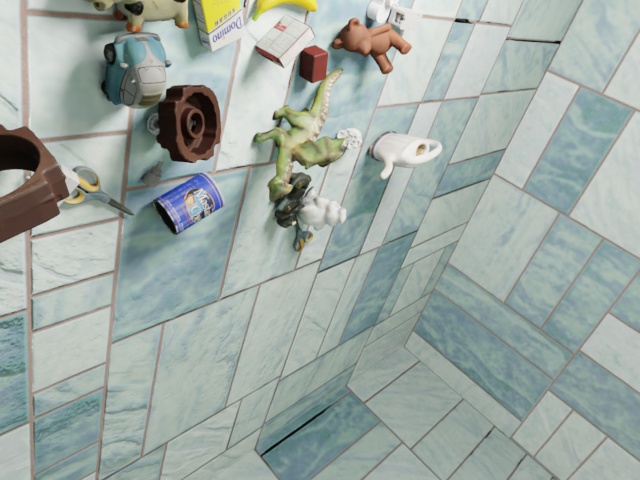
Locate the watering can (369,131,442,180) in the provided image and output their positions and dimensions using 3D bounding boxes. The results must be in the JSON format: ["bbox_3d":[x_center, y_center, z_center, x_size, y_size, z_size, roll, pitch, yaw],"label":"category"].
[{"bbox_3d":[0.259,-0.293,1.757,0.352,0.226,0.102,-27,124,-35],"label":"watering can"}]

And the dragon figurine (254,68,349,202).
[{"bbox_3d":[-0.016,-0.275,1.360,0.411,0.246,0.120,-48,146,-2],"label":"dragon figurine"}]

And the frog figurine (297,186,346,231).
[{"bbox_3d":[0.005,-0.085,1.681,0.124,0.161,0.134,-24,141,-38],"label":"frog figurine"}]
